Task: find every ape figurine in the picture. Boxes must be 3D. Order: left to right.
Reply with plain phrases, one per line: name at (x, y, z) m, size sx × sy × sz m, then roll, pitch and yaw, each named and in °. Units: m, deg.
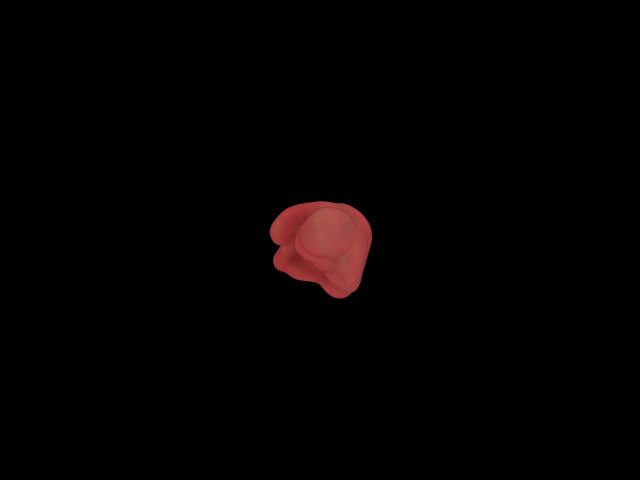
ape figurine at (0.004, 0.001, 0.400) m, size 0.076 × 0.092 × 0.078 m, roll -27°, pitch 76°, yaw -7°
